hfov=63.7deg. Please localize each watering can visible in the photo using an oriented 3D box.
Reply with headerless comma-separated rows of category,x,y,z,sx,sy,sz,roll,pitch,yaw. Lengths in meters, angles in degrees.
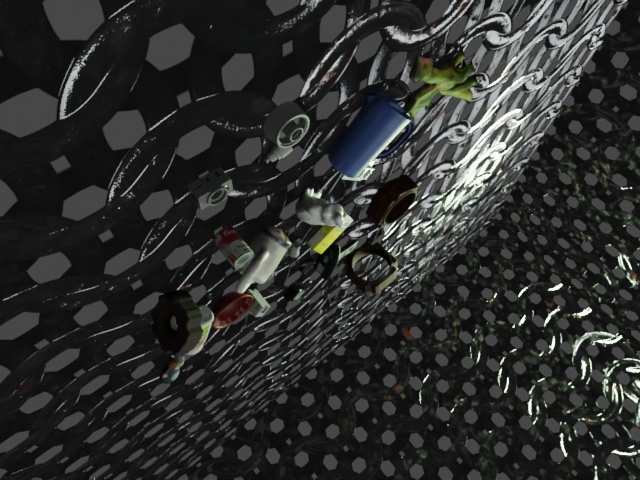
watering can,-0.182,0.062,1.586,0.225,0.104,0.347,-55,-179,-3

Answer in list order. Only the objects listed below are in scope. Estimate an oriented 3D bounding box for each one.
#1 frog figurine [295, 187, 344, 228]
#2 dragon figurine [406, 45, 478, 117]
frog figurine,0.005,-0.080,1.581,0.123,0.161,0.135,-40,158,-4
dragon figurine,0.375,-0.477,1.638,0.241,0.124,0.406,-29,159,11
